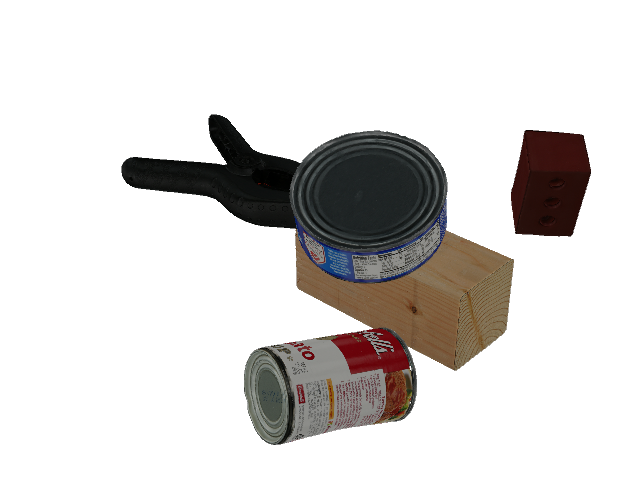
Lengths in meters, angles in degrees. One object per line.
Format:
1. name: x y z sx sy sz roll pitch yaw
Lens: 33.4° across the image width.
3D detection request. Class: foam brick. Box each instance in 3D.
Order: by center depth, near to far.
1. foam brick: 0.199 -0.049 0.927 0.053 0.051 0.078 3 -44 1

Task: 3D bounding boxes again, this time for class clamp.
1. clamp: -0.072 -0.048 0.852 0.172 0.039 0.120 29 47 36

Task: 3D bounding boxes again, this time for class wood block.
1. wood block: 0.079 0.035 1.072 0.206 0.091 0.090 26 41 35

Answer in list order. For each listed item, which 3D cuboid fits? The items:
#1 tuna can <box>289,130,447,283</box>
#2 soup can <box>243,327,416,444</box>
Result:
1. tuna can: 0.027 -0.019 0.590 0.086 0.086 0.034 0 -38 8
2. soup can: 0.006 0.101 0.741 0.102 0.068 0.069 -6 3 -30
